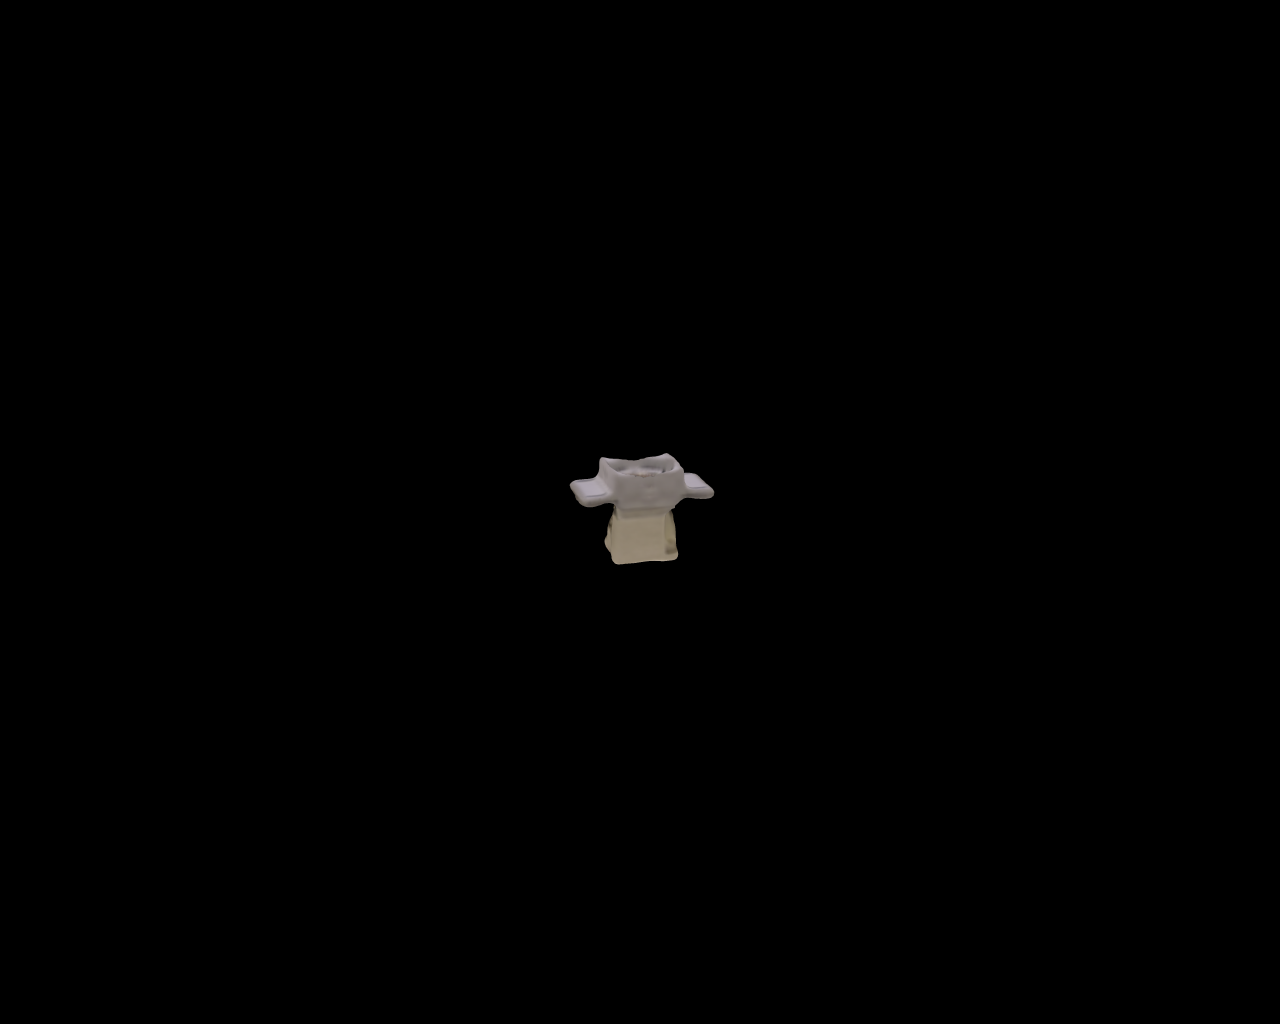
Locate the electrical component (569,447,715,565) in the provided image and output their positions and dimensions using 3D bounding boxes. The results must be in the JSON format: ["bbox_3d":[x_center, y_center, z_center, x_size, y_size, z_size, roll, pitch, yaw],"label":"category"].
[{"bbox_3d":[0.001,-0.003,0.650,0.081,0.063,0.042,-4,20,-12],"label":"electrical component"}]
